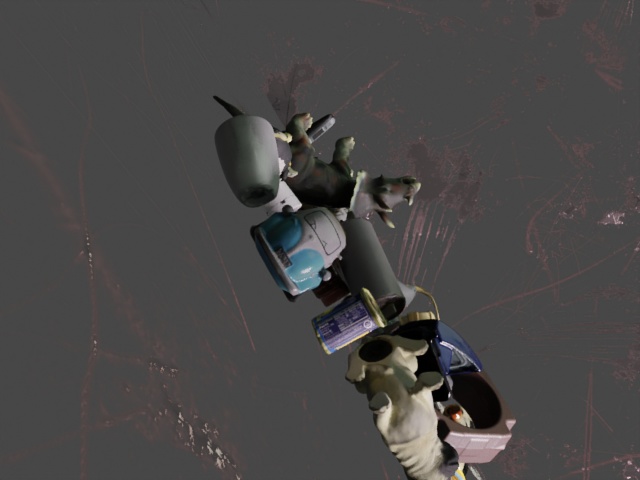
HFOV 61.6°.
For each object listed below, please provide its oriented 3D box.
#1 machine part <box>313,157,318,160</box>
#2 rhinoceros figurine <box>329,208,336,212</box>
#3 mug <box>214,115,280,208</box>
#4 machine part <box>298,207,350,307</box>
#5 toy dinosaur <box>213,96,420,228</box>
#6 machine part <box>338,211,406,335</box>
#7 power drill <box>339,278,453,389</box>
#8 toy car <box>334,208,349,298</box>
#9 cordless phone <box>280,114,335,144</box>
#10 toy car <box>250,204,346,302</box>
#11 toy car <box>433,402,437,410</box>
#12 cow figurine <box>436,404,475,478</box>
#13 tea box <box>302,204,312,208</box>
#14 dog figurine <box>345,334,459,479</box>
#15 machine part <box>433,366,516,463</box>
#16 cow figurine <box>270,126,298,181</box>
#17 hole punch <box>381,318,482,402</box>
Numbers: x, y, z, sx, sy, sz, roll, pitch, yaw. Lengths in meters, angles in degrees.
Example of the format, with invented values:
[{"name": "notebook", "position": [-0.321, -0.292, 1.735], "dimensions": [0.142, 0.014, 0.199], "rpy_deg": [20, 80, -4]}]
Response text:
[{"name": "machine part", "position": [-0.027, -0.151, 1.195], "dimensions": [0.138, 0.084, 0.039], "rpy_deg": [48, 48, -46]}, {"name": "rhinoceros figurine", "position": [0.029, -0.037, 1.277], "dimensions": [0.073, 0.112, 0.190], "rpy_deg": [58, -2, -39]}, {"name": "mug", "position": [-0.090, -0.093, 0.718], "dimensions": [0.109, 0.081, 0.107], "rpy_deg": [62, 13, -59]}, {"name": "machine part", "position": [-0.007, 0.026, 0.916], "dimensions": [0.179, 0.056, 0.179], "rpy_deg": [60, 4, -8]}, {"name": "toy dinosaur", "position": [-0.023, -0.125, 0.997], "dimensions": [0.405, 0.131, 0.192], "rpy_deg": [17, 44, -15]}, {"name": "machine part", "position": [0.075, 0.048, 0.872], "dimensions": [0.079, 0.079, 0.243], "rpy_deg": [53, 13, -50]}, {"name": "power drill", "position": [0.133, 0.152, 0.958], "dimensions": [0.232, 0.086, 0.207], "rpy_deg": [32, 32, -10]}, {"name": "toy car", "position": [0.059, 0.028, 1.154], "dimensions": [0.073, 0.056, 0.201], "rpy_deg": [-22, 107, -65]}, {"name": "cordless phone", "position": [-0.041, -0.227, 1.259], "dimensions": [0.089, 0.184, 0.146], "rpy_deg": [56, 5, 9]}, {"name": "toy car", "position": [-0.017, 0.007, 0.689], "dimensions": [0.109, 0.103, 0.161], "rpy_deg": [61, 7, 1]}, {"name": "toy car", "position": [0.196, 0.342, 1.094], "dimensions": [0.202, 0.053, 0.089], "rpy_deg": [54, 29, -36]}, {"name": "cow figurine", "position": [0.264, 0.391, 1.047], "dimensions": [0.127, 0.086, 0.195], "rpy_deg": [65, 29, -12]}, {"name": "tea box", "position": [-0.036, -0.084, 1.158], "dimensions": [0.169, 0.068, 0.098], "rpy_deg": [52, 10, -51]}, {"name": "dog figurine", "position": [0.115, 0.245, 0.760], "dimensions": [0.172, 0.121, 0.190], "rpy_deg": [-103, 176, -62]}, {"name": "machine part", "position": [0.224, 0.291, 0.958], "dimensions": [0.201, 0.087, 0.202], "rpy_deg": [11, 32, -24]}, {"name": "cow figurine", "position": [-0.079, -0.130, 0.862], "dimensions": [0.068, 0.098, 0.167], "rpy_deg": [54, 5, 10]}, {"name": "hole punch", "position": [0.165, 0.173, 0.808], "dimensions": [0.142, 0.092, 0.115], "rpy_deg": [-29, -97, 57]}]
